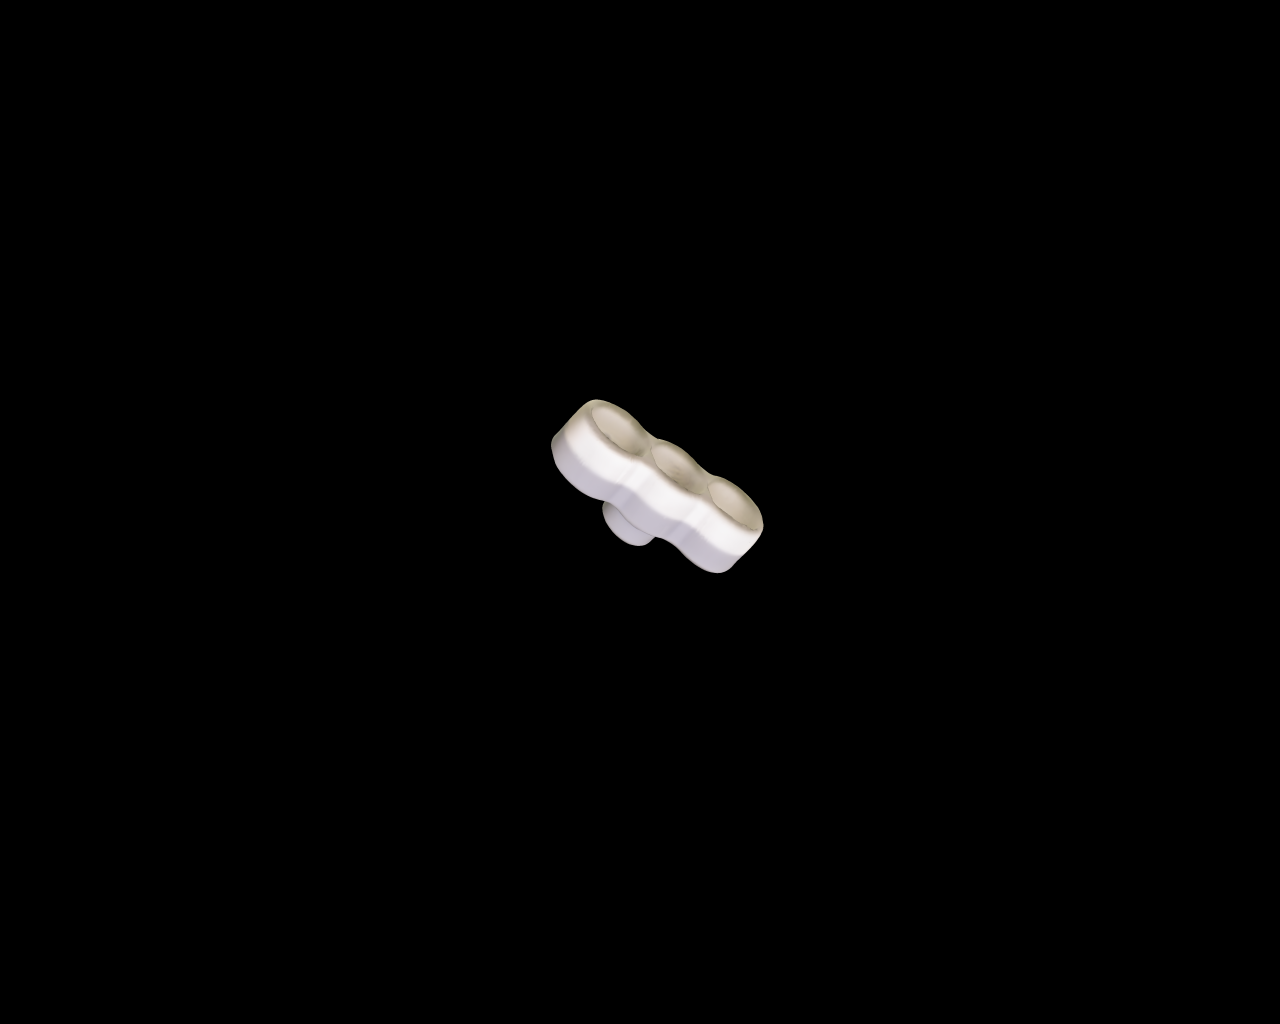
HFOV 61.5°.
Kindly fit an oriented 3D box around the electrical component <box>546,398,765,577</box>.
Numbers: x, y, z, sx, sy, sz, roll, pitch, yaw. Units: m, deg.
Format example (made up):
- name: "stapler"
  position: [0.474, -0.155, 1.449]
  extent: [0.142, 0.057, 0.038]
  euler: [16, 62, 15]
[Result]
- name: "electrical component"
  position: [0.001, -0.003, 0.650]
  extent: [0.138, 0.073, 0.052]
  euler: [33, 29, -21]
